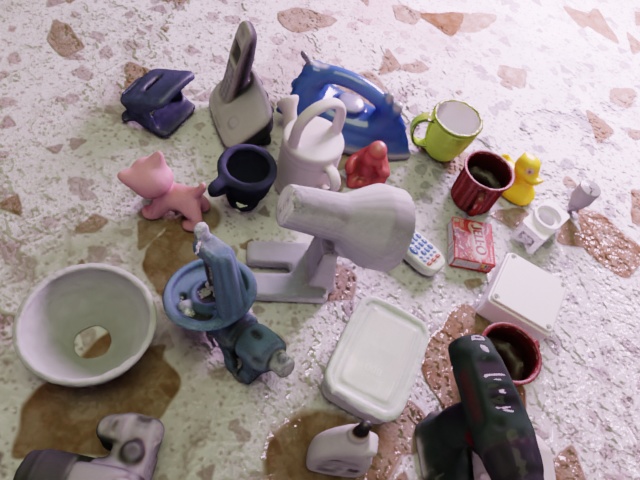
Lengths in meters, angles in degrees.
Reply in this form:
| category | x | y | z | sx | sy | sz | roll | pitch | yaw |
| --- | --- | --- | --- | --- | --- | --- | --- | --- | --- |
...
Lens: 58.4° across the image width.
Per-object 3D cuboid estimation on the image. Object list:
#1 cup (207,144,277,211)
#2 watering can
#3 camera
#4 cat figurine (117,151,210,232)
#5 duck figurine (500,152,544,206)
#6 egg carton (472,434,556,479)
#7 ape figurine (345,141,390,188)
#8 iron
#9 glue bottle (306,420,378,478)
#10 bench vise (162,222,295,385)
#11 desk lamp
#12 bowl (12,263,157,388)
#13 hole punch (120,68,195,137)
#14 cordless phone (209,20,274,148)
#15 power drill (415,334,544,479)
| category | x | y | z | sx | sy | sz | roll | pitch | yaw |
| --- | --- | --- | --- | --- | --- | --- | --- | --- | --- |
| cup | -0.127 | -0.082 | 0.896 | 0.118 | 0.095 | 0.091 | -36 | 71 | -30 |
| watering can | -0.018 | -0.155 | 0.910 | 0.172 | 0.194 | 0.101 | 38 | 57 | 12 |
| camera | -0.257 | 0.259 | 0.635 | 0.137 | 0.101 | 0.143 | 14 | 55 | -4 |
| cat figurine | -0.229 | -0.080 | 0.855 | 0.128 | 0.117 | 0.067 | 14 | 55 | -5 |
| duck figurine | 0.369 | -0.127 | 1.054 | 0.078 | 0.086 | 0.104 | -18 | 63 | -24 |
| egg carton | 0.249 | 0.321 | 0.740 | 0.107 | 0.069 | 0.150 | 9 | 56 | -8 |
| ape figurine | 0.088 | -0.134 | 0.986 | 0.077 | 0.092 | 0.076 | 31 | 56 | 8 |
| iron | 0.061 | -0.239 | 1.018 | 0.258 | 0.141 | 0.119 | 21 | 55 | 0 |
| glue bottle | 0.035 | 0.242 | 0.675 | 0.078 | 0.173 | 0.037 | 13 | 55 | -5 |
| bench vise | -0.105 | 0.074 | 0.722 | 0.207 | 0.219 | 0.121 | 26 | 55 | 4 |
| desk lamp | 0.007 | 0.003 | 0.801 | 0.203 | 0.213 | 0.118 | 2 | 57 | -13 |
| bowl | -0.294 | 0.118 | 0.735 | 0.167 | 0.074 | 0.167 | 7 | 56 | -10 |
| hole punch | -0.276 | -0.246 | 0.969 | 0.101 | 0.091 | 0.109 | 28 | 55 | 5 |
| cordless phone | -0.126 | -0.254 | 0.954 | 0.094 | 0.185 | 0.147 | -15 | 62 | -22 |
| power drill | 0.189 | 0.243 | 0.691 | 0.076 | 0.208 | 0.229 | 1 | 57 | -13 |
